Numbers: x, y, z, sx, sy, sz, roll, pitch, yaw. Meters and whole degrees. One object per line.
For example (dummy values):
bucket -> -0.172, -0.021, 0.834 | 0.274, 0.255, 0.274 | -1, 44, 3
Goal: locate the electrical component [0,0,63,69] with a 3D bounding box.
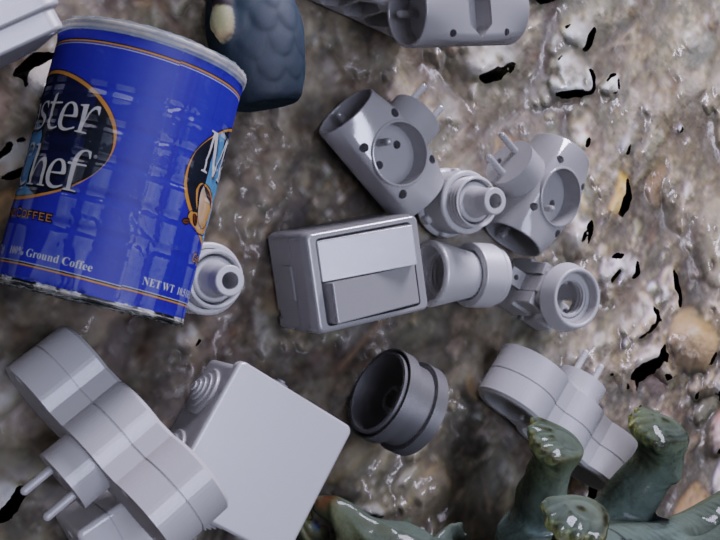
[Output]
electrical component -> -0.214, -0.119, 0.533 | 0.113, 0.078, 0.057 | -33, 105, -25

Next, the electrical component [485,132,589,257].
electrical component -> 0.114, -0.063, 0.745 | 0.079, 0.044, 0.077 | 42, 71, -35

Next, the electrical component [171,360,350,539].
electrical component -> -0.068, 0.110, 0.644 | 0.100, 0.048, 0.099 | 35, 74, -27

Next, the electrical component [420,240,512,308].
electrical component -> 0.068, 0.003, 0.723 | 0.055, 0.045, 0.045 | 2, 91, -31

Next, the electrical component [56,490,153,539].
electrical component -> -0.145, 0.175, 0.601 | 0.076, 0.047, 0.083 | -33, 107, -26

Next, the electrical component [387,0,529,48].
electrical component -> 0.058, -0.176, 0.655 | 0.077, 0.043, 0.079 | -8, 96, -30

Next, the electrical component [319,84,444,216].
electrical component -> 0.025, -0.086, 0.695 | 0.077, 0.044, 0.079 | 48, 68, -23

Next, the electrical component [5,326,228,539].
electrical component -> -0.142, 0.099, 0.565 | 0.138, 0.052, 0.074 | 41, 65, 18

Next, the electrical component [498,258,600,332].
electrical component -> 0.134, 0.018, 0.757 | 0.066, 0.055, 0.048 | 32, 76, -28

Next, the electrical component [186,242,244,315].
electrical component -> -0.087, 0.005, 0.621 | 0.043, 0.062, 0.043 | -1, 92, -31

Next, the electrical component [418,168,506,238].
electrical component -> 0.071, -0.045, 0.713 | 0.048, 0.062, 0.048 | -1, 92, -31

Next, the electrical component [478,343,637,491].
electrical component -> 0.151, 0.093, 0.771 | 0.138, 0.052, 0.073 | 42, 72, -26

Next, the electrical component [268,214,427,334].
electrical component -> 0.000, 0.000, 0.673 | 0.096, 0.061, 0.061 | -12, 98, -30

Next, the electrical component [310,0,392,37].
electrical component -> 0.016, -0.198, 0.684 | 0.083, 0.047, 0.075 | 17, 83, -30
